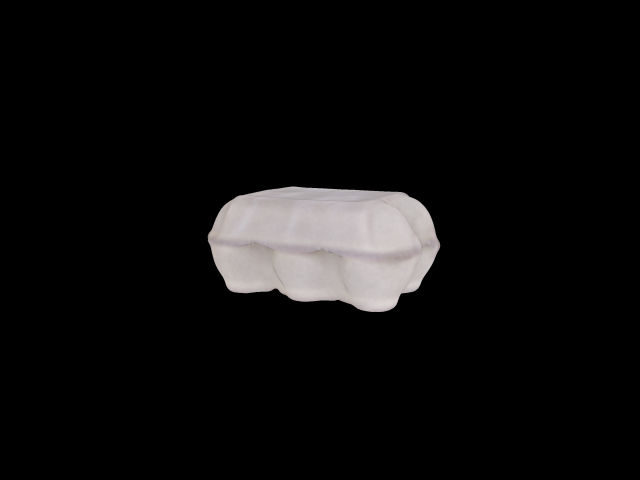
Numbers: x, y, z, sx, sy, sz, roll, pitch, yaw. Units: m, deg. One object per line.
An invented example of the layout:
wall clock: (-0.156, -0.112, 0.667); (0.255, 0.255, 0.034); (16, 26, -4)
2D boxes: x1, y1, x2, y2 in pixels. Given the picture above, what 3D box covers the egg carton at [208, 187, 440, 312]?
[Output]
egg carton: (0.004, 0.001, 0.400); (0.150, 0.069, 0.107); (5, 11, 24)
